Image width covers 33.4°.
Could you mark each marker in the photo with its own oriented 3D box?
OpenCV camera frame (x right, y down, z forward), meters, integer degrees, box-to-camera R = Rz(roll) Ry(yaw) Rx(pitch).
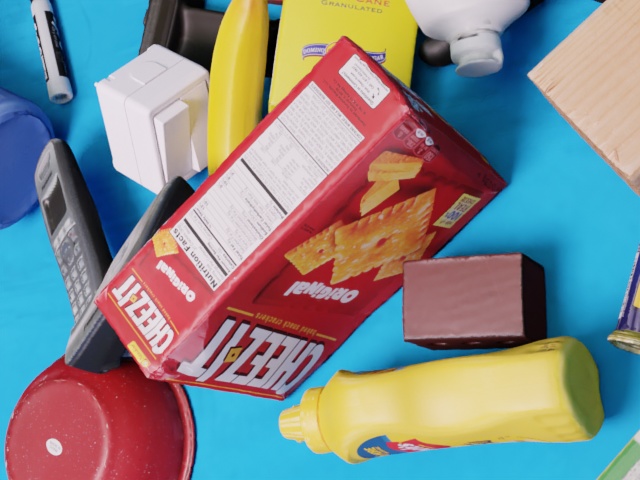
[{"bbox_3d":[-0.224,-0.168,0.878,0.020,0.020,0.121,-24,69,20],"label":"marker"}]

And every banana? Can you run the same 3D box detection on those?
[{"bbox_3d":[-0.052,-0.077,0.730,0.070,0.037,0.198,26,120,57],"label":"banana"}]

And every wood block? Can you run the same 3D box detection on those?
[{"bbox_3d":[0.232,-0.123,0.598,0.206,0.090,0.091,-43,63,13],"label":"wood block"}]

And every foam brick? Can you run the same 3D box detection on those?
[{"bbox_3d":[0.094,0.039,0.653,0.078,0.053,0.051,-5,77,26],"label":"foam brick"}]

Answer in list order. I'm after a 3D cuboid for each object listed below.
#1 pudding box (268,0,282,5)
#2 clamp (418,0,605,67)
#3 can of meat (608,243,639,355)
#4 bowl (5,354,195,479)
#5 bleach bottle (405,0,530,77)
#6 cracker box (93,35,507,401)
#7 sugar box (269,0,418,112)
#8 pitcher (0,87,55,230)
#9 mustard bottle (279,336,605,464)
[{"bbox_3d":[-0.020,-0.228,0.777,0.090,0.039,0.113,14,88,26],"label":"pudding box"},{"bbox_3d":[0.160,-0.204,0.681,0.210,0.036,0.164,-5,77,29],"label":"clamp"},{"bbox_3d":[0.221,0.031,0.589,0.102,0.057,0.084,14,83,28],"label":"can of meat"},{"bbox_3d":[-0.171,0.147,0.764,0.162,0.055,0.162,-6,76,26],"label":"bowl"},{"bbox_3d":[0.094,-0.225,0.665,0.102,0.068,0.251,-6,77,7],"label":"bleach bottle"},{"bbox_3d":[-0.004,0.001,0.649,0.214,0.164,0.072,-46,61,11],"label":"cracker box"},{"bbox_3d":[0.022,-0.166,0.715,0.093,0.048,0.176,7,87,-3],"label":"sugar box"},{"bbox_3d":[-0.337,-0.101,0.848,0.243,0.149,0.145,22,99,23],"label":"pitcher"},{"bbox_3d":[0.063,0.099,0.631,0.192,0.096,0.058,-11,75,24],"label":"mustard bottle"}]
